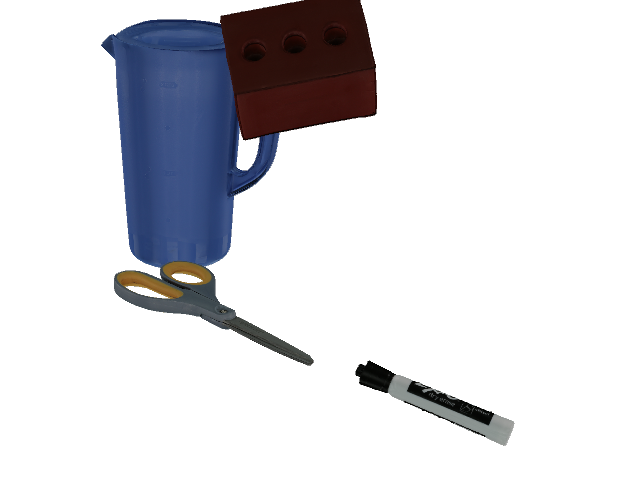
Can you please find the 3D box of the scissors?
[{"bbox_3d":[-0.079,0.055,0.899,0.202,0.016,0.096,16,24,20],"label":"scissors"}]

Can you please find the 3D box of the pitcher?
[{"bbox_3d":[-0.133,-0.096,1.087,0.144,0.243,0.149,-11,27,-29],"label":"pitcher"}]

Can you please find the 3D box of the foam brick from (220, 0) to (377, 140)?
[{"bbox_3d":[-0.012,-0.095,0.584,0.078,0.053,0.051,-11,-22,0],"label":"foam brick"}]

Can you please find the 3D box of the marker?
[{"bbox_3d":[0.082,0.117,0.780,0.121,0.020,0.020,22,6,16],"label":"marker"}]
